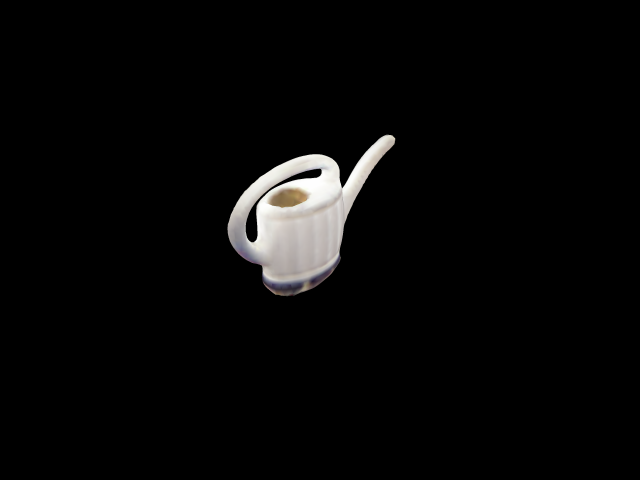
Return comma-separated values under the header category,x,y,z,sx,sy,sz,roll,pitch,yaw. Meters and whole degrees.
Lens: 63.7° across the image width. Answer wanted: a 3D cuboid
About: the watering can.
category,x,y,z,sx,sy,sz,roll,pitch,yaw
watering can,0.003,-0.043,0.850,0.351,0.219,0.105,-26,40,-34
